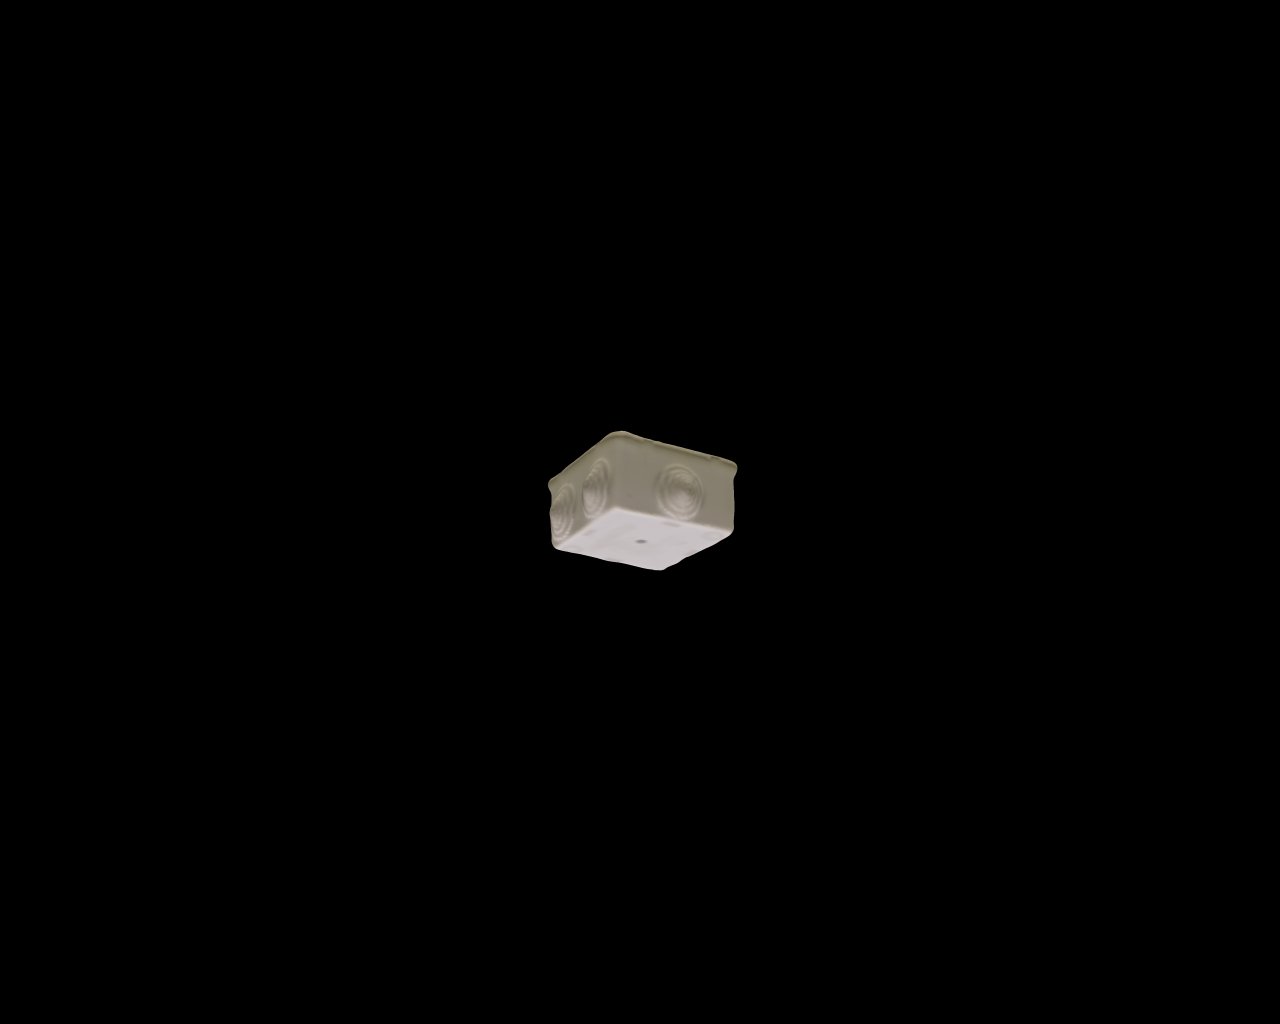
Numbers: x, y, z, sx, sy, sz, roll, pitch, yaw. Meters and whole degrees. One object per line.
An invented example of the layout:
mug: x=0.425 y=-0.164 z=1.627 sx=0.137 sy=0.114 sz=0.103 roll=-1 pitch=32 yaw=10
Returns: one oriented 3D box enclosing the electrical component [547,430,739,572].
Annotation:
electrical component: x=0.001 y=-0.003 z=0.650 sx=0.100 sy=0.048 sz=0.099 roll=13 pitch=-26 yaw=-29
